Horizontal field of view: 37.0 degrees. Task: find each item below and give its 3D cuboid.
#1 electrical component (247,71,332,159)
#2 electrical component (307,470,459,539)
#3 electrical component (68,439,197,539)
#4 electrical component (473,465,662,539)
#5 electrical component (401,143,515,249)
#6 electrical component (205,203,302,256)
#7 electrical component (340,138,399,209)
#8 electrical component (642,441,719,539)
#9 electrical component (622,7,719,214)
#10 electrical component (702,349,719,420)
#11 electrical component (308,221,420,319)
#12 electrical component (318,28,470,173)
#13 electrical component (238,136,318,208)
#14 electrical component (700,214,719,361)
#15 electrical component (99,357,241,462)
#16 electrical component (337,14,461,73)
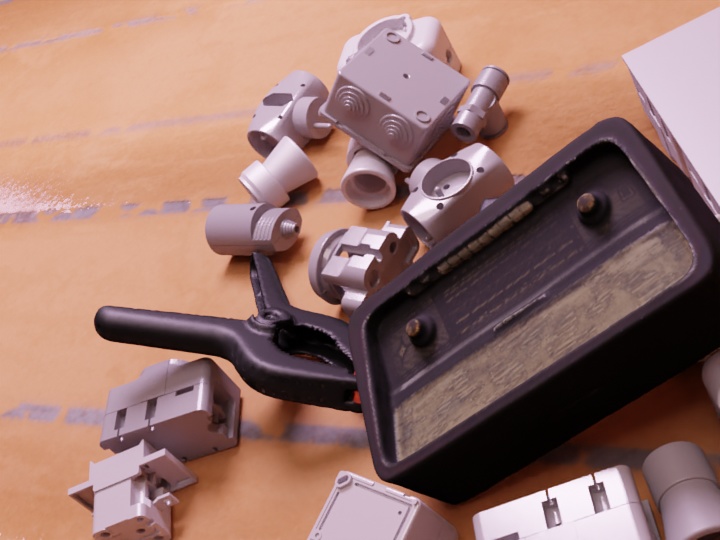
[{"bbox_3d":[-0.051,-0.137,0.964,0.079,0.043,0.077,9,57,39],"label":"electrical component"},{"bbox_3d":[0.005,0.175,0.615,0.062,0.061,0.096,12,67,42],"label":"electrical component"},{"bbox_3d":[-0.159,0.161,0.751,0.081,0.042,0.063,-24,43,14],"label":"electrical component"},{"bbox_3d":[0.112,0.151,0.567,0.089,0.050,0.055,-23,41,15],"label":"electrical component"},{"bbox_3d":[0.063,-0.061,0.811,0.077,0.044,0.079,-42,40,-8],"label":"electrical component"},{"bbox_3d":[-0.083,-0.033,0.886,0.081,0.043,0.043,1,52,36],"label":"electrical component"},{"bbox_3d":[0.010,-0.083,0.870,0.045,0.045,0.055,-13,45,24],"label":"electrical component"},{"bbox_3d":[0.173,0.122,0.562,0.044,0.044,0.065,-25,36,12],"label":"electrical component"},{"bbox_3d":[0.258,-0.093,0.697,0.105,0.060,0.186,-26,41,11],"label":"electrical component"},{"bbox_3d":[0.220,0.080,0.555,0.054,0.059,0.095,-26,41,10],"label":"electrical component"},{"bbox_3d":[0.000,0.000,0.787,0.057,0.058,0.078,10,57,37],"label":"electrical component"},{"bbox_3d":[0.029,-0.138,0.856,0.100,0.048,0.099,34,48,7],"label":"electrical component"},{"bbox_3d":[-0.070,-0.081,0.922,0.055,0.045,0.045,-41,40,-6],"label":"electrical component"},{"bbox_3d":[0.209,0.008,0.623,0.077,0.079,0.043,-16,6,22],"label":"electrical component"},{"bbox_3d":[-0.137,0.104,0.785,0.089,0.050,0.055,-20,43,18],"label":"electrical component"},{"bbox_3d":[0.032,-0.181,0.938,0.095,0.059,0.053,-8,47,28],"label":"electrical component"}]
